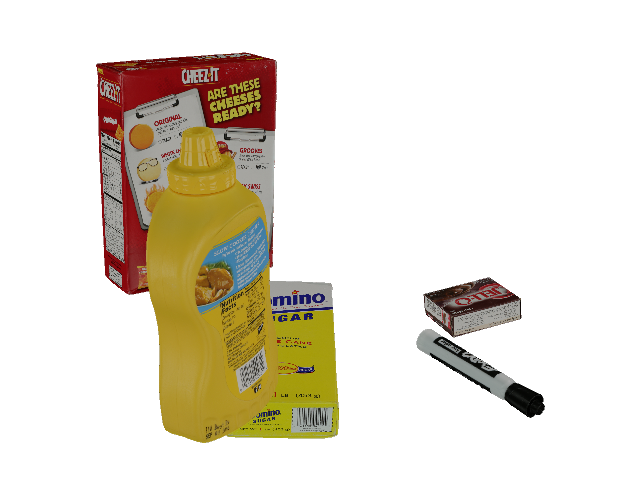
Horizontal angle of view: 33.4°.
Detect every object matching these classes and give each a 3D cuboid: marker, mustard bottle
[{"bbox_3d":[0.120,0.100,0.804,0.020,0.020,0.121,0,21,-41],"label":"marker"},{"bbox_3d":[-0.068,0.023,0.663,0.058,0.192,0.096,12,29,29],"label":"mustard bottle"}]

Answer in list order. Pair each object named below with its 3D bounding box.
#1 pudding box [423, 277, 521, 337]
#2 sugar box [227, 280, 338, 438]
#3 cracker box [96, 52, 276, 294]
[{"bbox_3d":[0.217,0.095,1.529,0.113,0.039,0.090,-15,22,-17],"label":"pudding box"},{"bbox_3d":[-0.033,0.100,0.941,0.093,0.048,0.176,1,34,-3],"label":"sugar box"},{"bbox_3d":[-0.129,-0.068,1.036,0.163,0.214,0.072,-11,21,-32],"label":"cracker box"}]
